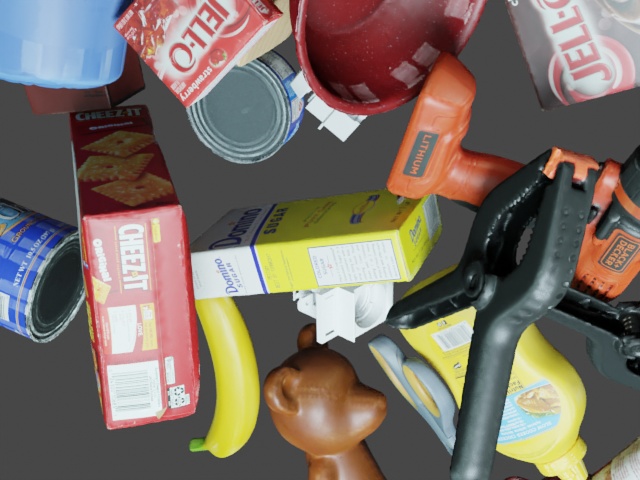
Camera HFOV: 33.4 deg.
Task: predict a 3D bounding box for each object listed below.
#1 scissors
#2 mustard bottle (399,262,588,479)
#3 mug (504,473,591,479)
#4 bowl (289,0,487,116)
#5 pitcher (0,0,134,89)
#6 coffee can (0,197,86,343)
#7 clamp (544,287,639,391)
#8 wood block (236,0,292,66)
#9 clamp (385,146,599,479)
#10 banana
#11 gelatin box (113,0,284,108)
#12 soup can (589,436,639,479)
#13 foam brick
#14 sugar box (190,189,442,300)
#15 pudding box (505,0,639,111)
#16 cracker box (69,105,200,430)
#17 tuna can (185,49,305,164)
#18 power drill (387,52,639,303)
[{"bbox_3d":[0.108,0.155,0.837,0.202,0.016,0.096,52,167,-5],"label":"scissors"},{"bbox_3d":[0.143,0.107,0.801,0.096,0.058,0.191,-29,101,37],"label":"mustard bottle"},{"bbox_3d":[0.185,0.227,0.829,0.117,0.081,0.093,34,123,5],"label":"mug"},{"bbox_3d":[0.036,-0.163,0.680,0.055,0.161,0.162,41,130,39],"label":"bowl"},{"bbox_3d":[-0.179,-0.233,0.712,0.145,0.149,0.243,12,108,8],"label":"pitcher"},{"bbox_3d":[-0.279,0.015,0.913,0.140,0.102,0.103,21,121,13],"label":"coffee can"},{"bbox_3d":[0.202,0.058,0.720,0.120,0.039,0.171,-3,141,25],"label":"clamp"},{"bbox_3d":[-0.031,-0.230,0.692,0.091,0.090,0.206,34,123,6],"label":"wood block"},{"bbox_3d":[0.106,0.028,0.677,0.036,0.165,0.210,11,116,-25],"label":"clamp"},{"bbox_3d":[-0.084,0.119,0.919,0.070,0.037,0.198,14,119,15],"label":"banana"},{"bbox_3d":[-0.079,-0.141,0.683,0.073,0.030,0.089,48,124,-3],"label":"gelatin box"},{"bbox_3d":[0.254,0.169,0.778,0.068,0.068,0.102,37,123,2],"label":"soup can"},{"bbox_3d":[-0.186,-0.131,0.831,0.078,0.051,0.053,0,115,24],"label":"foam brick"},{"bbox_3d":[-0.005,0.001,0.793,0.176,0.093,0.048,-4,112,25],"label":"sugar box"},{"bbox_3d":[0.169,-0.147,0.675,0.090,0.039,0.113,-13,109,28],"label":"pudding box"},{"bbox_3d":[-0.139,0.010,0.789,0.072,0.214,0.164,-7,116,-12],"label":"cracker box"},{"bbox_3d":[-0.055,-0.103,0.798,0.086,0.033,0.086,10,118,19],"label":"tuna can"},{"bbox_3d":[0.148,-0.049,0.691,0.187,0.057,0.185,26,139,5],"label":"power drill"}]
